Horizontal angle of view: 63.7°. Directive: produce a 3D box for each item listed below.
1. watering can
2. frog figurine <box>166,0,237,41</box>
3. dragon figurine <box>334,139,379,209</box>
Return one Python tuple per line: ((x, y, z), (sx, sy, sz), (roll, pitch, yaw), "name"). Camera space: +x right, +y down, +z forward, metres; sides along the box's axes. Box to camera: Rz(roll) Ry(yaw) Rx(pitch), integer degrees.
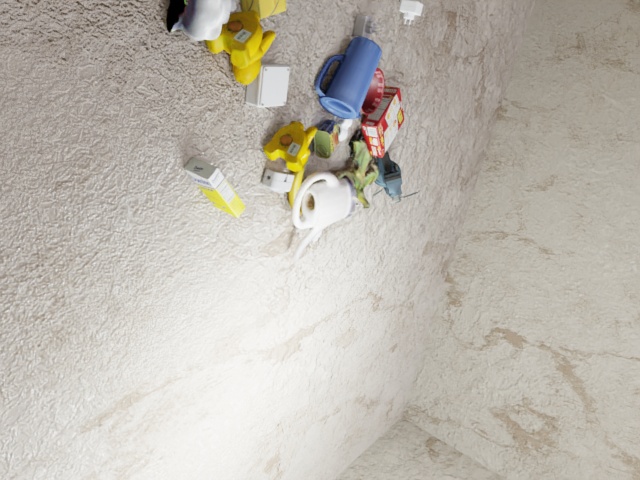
((0.005, -0.085, 1.681), (0.226, 0.106, 0.339), (-16, 135, -28), "watering can")
((-0.235, -0.496, 1.097), (0.160, 0.123, 0.136), (-14, 103, -41), "frog figurine")
((0.104, -0.244, 1.842), (0.408, 0.122, 0.243), (17, 85, -57), "dragon figurine")
